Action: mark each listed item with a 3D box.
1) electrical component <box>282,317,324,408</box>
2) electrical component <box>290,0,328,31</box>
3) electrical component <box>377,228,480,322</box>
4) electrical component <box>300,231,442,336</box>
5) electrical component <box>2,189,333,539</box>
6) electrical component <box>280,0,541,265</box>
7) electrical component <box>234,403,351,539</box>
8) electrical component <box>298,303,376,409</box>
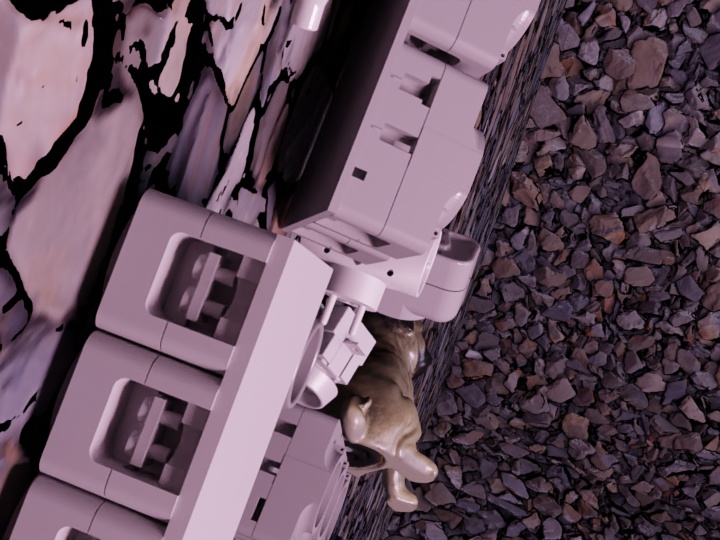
[{"bbox_3d":[-0.050,0.034,0.490,0.048,0.055,0.066,-56,164,-58],"label":"electrical component"},{"bbox_3d":[-0.014,-0.126,0.428,0.035,0.035,0.061,-49,160,-67],"label":"electrical component"},{"bbox_3d":[0.034,-0.002,0.799,0.053,0.095,0.059,-53,161,-63],"label":"electrical component"},{"bbox_3d":[0.000,0.000,0.652,0.043,0.077,0.079,67,44,-78],"label":"electrical component"},{"bbox_3d":[-0.070,0.054,0.387,0.089,0.062,0.150,43,67,-81],"label":"electrical component"},{"bbox_3d":[0.031,-0.099,0.558,0.186,0.060,0.105,-69,-166,-8],"label":"electrical component"},{"bbox_3d":[-0.048,0.152,0.747,0.150,0.062,0.089,86,25,-69],"label":"electrical component"},{"bbox_3d":[-0.027,0.054,0.682,0.055,0.066,0.048,-58,132,-26],"label":"electrical component"}]
